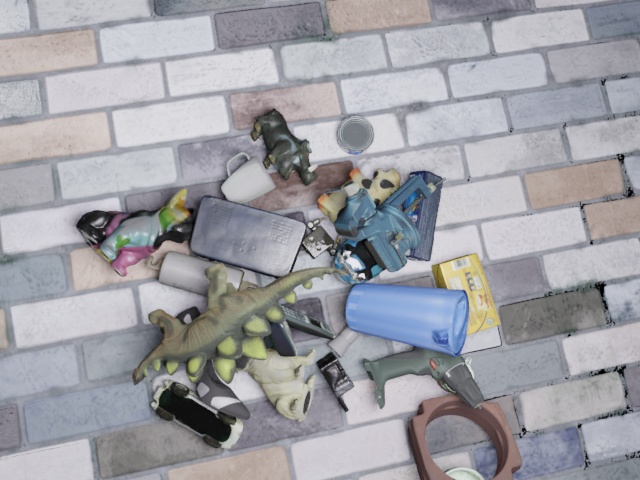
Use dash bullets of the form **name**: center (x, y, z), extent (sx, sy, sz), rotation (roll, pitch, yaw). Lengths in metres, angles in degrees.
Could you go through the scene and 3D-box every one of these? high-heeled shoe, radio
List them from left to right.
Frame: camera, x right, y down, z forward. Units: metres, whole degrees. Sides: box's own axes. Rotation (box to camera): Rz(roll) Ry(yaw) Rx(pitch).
- **high-heeled shoe**: center (-0.220, 0.255, 1.129), extent (0.249, 0.086, 0.145), rotation (31, 88, 9)
- **radio**: center (-0.153, -0.003, 1.142), extent (0.230, 0.073, 0.131), rotation (15, 82, 2)

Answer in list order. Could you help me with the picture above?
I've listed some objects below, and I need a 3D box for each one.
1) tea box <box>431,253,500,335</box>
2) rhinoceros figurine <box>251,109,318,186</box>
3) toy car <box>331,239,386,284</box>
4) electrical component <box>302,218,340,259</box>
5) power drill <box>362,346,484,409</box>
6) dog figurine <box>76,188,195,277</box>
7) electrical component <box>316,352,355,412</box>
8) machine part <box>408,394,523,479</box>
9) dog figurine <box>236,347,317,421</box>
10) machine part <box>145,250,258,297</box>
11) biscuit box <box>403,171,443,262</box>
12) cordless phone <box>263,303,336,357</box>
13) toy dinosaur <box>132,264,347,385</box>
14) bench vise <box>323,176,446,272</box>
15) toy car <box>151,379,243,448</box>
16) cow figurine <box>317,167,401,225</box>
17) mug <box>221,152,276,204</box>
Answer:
- **tea box**: center (0.329, 0.123, 1.217), extent (0.098, 0.068, 0.169), rotation (-14, 86, -7)
- **rhinoceros figurine**: center (-0.078, -0.204, 1.217), extent (0.112, 0.073, 0.190), rotation (-31, 85, -19)
- **toy car**: center (0.078, 0.051, 1.178), extent (0.109, 0.103, 0.161), rotation (51, 37, 2)
- **electrical component**: center (-0.002, -0.002, 1.209), extent (0.078, 0.045, 0.102), rotation (-33, 87, -10)
- **power drill**: center (0.206, 0.284, 1.144), extent (0.207, 0.085, 0.232), rotation (-26, 57, 4)
- **dog figurine**: center (-0.376, -0.035, 1.142), extent (0.192, 0.108, 0.219), rotation (36, 62, 27)
- **electrical component**: center (0.042, 0.307, 1.159), extent (0.048, 0.075, 0.119), rotation (-33, 91, -7)
- **machine part**: center (0.298, 0.432, 1.126), extent (0.201, 0.087, 0.201), rotation (-7, 49, -8)
- **dog figurine**: center (-0.114, 0.296, 1.148), extent (0.191, 0.121, 0.172), rotation (6, 96, 18)
- **machine part**: center (-0.254, 0.080, 1.156), extent (0.243, 0.079, 0.079), rotation (16, 82, -5)
- **biscuit box**: center (0.227, -0.055, 1.223), extent (0.063, 0.059, 0.202), rotation (17, 80, -34)
- **cordless phone**: center (-0.042, 0.194, 1.126), extent (0.184, 0.147, 0.088), rotation (21, 103, -20)
- **toy dinosaur**: center (-0.172, 0.153, 1.030), extent (0.471, 0.105, 0.199), rotation (-36, 57, 4)
- **bench vise**: center (0.148, -0.062, 1.126), extent (0.240, 0.129, 0.223), rotation (-41, 101, -19)
- **toy car**: center (-0.259, 0.367, 1.132), extent (0.202, 0.056, 0.073), rotation (30, 87, 0)
- **cow figurine**: center (0.104, -0.096, 1.213), extent (0.195, 0.085, 0.127), rotation (-38, 82, -12)
- **mug**: center (-0.170, -0.134, 1.191), extent (0.107, 0.081, 0.109), rotation (-35, 91, 0)
